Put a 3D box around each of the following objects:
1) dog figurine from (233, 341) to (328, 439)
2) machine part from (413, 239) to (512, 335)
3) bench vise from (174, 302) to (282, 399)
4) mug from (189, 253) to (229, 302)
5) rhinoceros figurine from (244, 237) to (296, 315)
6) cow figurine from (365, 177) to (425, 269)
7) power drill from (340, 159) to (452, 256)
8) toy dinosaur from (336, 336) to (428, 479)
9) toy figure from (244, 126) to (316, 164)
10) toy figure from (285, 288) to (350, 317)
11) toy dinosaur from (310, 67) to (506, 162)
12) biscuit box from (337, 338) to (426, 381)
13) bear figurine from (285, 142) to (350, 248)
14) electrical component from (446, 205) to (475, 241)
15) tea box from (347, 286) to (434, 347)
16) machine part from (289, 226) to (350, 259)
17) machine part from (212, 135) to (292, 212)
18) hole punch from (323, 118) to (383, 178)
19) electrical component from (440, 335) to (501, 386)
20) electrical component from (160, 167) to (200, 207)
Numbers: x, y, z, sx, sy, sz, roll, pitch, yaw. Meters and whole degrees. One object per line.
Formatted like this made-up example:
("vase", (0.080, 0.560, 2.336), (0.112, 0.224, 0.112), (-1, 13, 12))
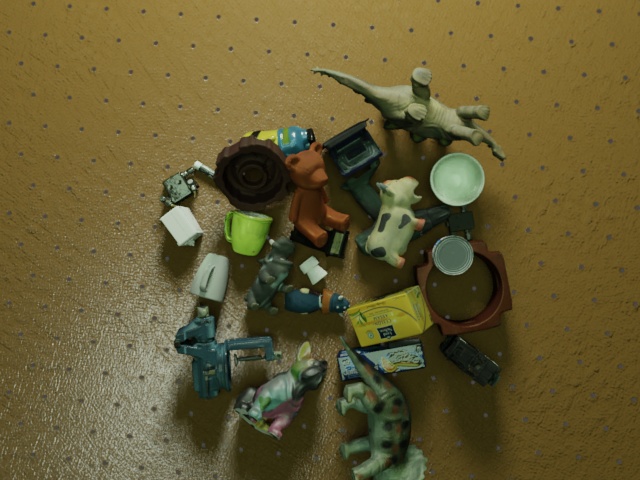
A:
("dog figurine", (-0.081, 0.343, 1.257), (0.108, 0.192, 0.219), (50, 63, -16))
("machine part", (0.324, 0.108, 1.236), (0.202, 0.087, 0.201), (-11, 90, 5))
("bench vise", (-0.210, 0.254, 1.251), (0.241, 0.129, 0.223), (-3, 86, -6))
("mug", (-0.258, 0.084, 1.264), (0.081, 0.109, 0.107), (13, 78, 9))
("rhinoceros figurine", (-0.111, 0.084, 1.256), (0.073, 0.112, 0.190), (19, 109, -28))
("cow figurine", (0.161, -0.047, 1.178), (0.127, 0.085, 0.194), (24, 99, -4))
("power drill", (0.161, -0.084, 1.252), (0.232, 0.086, 0.207), (-33, 96, 6))
("toy dinosaur", (0.142, 0.410, 1.209), (0.192, 0.131, 0.404), (-4, 97, -19))
("toy figure", (-0.098, -0.221, 1.256), (0.180, 0.089, 0.082), (-11, 121, 6))
("toy figure", (-0.007, 0.144, 1.269), (0.155, 0.064, 0.058), (3, 53, -1))
("toy dinosaur", (0.200, -0.285, 1.176), (0.471, 0.198, 0.105), (27, 83, -8))
("biscuit box", (0.143, 0.280, 1.261), (0.203, 0.059, 0.062), (-11, 91, 4))
("bear figurine", (-0.007, -0.104, 1.189), (0.132, 0.120, 0.195), (32, 136, 29))
("electrical component", (0.329, -0.042, 1.265), (0.063, 0.021, 0.094), (-8, 91, 4))
("tea box", (0.157, 0.173, 1.216), (0.170, 0.068, 0.098), (-24, 88, 37))
("machine part", (-0.003, -0.004, 1.278), (0.139, 0.039, 0.084), (11, 100, 1))
("machine part", (-0.151, -0.150, 1.216), (0.179, 0.056, 0.179), (-2, 128, -3))
("hole punch", (0.074, -0.211, 1.234), (0.142, 0.116, 0.092), (-33, 106, 7))
("electrical component", (0.345, 0.274, 1.222), (0.134, 0.115, 0.058), (37, 95, 4))
("electrical component", (-0.338, -0.122, 1.291), (0.102, 0.045, 0.078), (-24, 91, 3))
